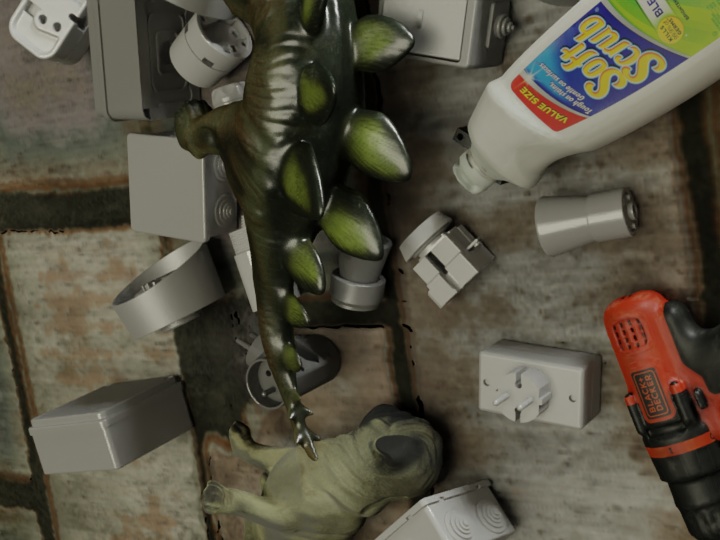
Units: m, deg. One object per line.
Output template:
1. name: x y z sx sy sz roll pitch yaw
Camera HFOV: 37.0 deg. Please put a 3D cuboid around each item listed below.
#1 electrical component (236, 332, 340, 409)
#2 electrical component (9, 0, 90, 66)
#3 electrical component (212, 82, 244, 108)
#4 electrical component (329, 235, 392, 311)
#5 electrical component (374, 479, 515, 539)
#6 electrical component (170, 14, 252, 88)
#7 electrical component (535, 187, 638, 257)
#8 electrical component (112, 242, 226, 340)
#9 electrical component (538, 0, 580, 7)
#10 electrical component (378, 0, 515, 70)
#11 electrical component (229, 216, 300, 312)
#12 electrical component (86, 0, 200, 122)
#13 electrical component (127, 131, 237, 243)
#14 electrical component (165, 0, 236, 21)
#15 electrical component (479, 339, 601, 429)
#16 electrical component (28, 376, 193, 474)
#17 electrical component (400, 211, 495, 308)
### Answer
1. electrical component: -0.070 0.076 0.911 0.079 0.077 0.043 32 118 23
2. electrical component: -0.259 -0.233 0.960 0.054 0.059 0.095 38 101 8
3. electrical component: -0.102 -0.126 0.908 0.035 0.035 0.061 -11 98 35
4. electrical component: 0.000 0.000 0.866 0.045 0.045 0.055 20 112 28
5. electrical component: 0.062 0.214 0.847 0.099 0.100 0.048 -48 62 32
6. electrical component: -0.126 -0.185 0.898 0.047 0.055 0.055 -36 81 38
7. electrical component: 0.161 -0.036 0.753 0.065 0.044 0.044 -10 96 30
8. electrical component: -0.170 0.019 0.955 0.099 0.099 0.064 -24 94 35
9. electrical component: 0.136 -0.231 0.720 0.099 0.064 0.099 1 93 23
10. electrical component: 0.063 -0.179 0.768 0.096 0.061 0.061 17 111 30
11. electrical component: -0.084 -0.009 0.920 0.043 0.043 0.081 -17 92 35
12. electrical component: -0.185 -0.186 0.922 0.057 0.078 0.113 7 106 31
13. electrical component: -0.155 -0.076 0.947 0.100 0.048 0.099 10 107 32
14. electrical component: -0.135 -0.253 0.857 0.108 0.108 0.060 39 114 20
15. electrical component: 0.123 0.088 0.787 0.083 0.076 0.047 8 106 32
16. electrical component: -0.235 0.147 1.021 0.109 0.109 0.056 -11 98 35
17. electrical component: 0.064 -0.011 0.821 0.055 0.048 0.066 47 123 6
